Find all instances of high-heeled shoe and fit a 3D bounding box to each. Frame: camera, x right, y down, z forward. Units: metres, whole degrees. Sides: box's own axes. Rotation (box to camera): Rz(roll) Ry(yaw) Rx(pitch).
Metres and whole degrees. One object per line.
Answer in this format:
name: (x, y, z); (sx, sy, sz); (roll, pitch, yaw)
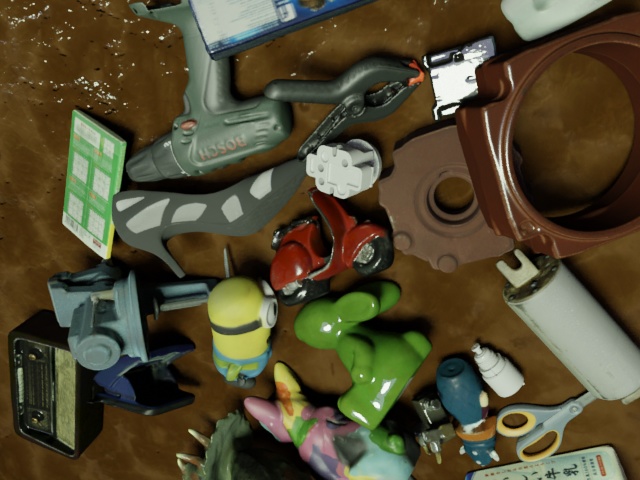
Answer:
high-heeled shoe: (-0.142, -0.063, 0.680); (0.249, 0.086, 0.145); (-38, 79, 0)

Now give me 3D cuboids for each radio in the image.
radio: (-0.428, 0.234, 0.875); (0.131, 0.073, 0.229); (16, 113, 9)

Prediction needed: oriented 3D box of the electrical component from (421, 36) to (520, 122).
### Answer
electrical component: (0.173, -0.174, 0.566); (0.119, 0.048, 0.074); (-6, 109, 19)

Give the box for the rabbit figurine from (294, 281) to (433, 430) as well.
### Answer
rabbit figurine: (0.043, 0.128, 0.685); (0.170, 0.121, 0.159); (34, 113, 17)

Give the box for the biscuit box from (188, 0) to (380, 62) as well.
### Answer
biscuit box: (-0.027, -0.247, 0.546); (0.203, 0.063, 0.059); (-21, 103, -3)

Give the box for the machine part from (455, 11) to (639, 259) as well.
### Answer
machine part: (0.249, -0.097, 0.517); (0.201, 0.087, 0.201); (-20, 102, 0)

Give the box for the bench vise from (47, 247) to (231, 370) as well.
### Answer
bench vise: (-0.236, 0.084, 0.729); (0.241, 0.224, 0.128); (-8, 105, -15)

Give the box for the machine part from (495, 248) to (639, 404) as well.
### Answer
machine part: (0.293, 0.100, 0.615); (0.243, 0.079, 0.079); (45, 115, -8)

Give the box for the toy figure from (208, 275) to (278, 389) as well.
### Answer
toy figure: (-0.105, 0.125, 0.706); (0.082, 0.089, 0.180); (49, 139, 35)

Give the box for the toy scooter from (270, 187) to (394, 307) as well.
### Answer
toy scooter: (-0.001, -0.002, 0.664); (0.184, 0.075, 0.135); (-27, 80, 35)

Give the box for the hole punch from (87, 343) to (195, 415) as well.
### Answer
hole punch: (-0.254, 0.195, 0.787); (0.116, 0.142, 0.092); (1, 89, 23)

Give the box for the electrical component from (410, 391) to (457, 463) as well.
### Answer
electrical component: (0.146, 0.244, 0.709); (0.045, 0.102, 0.078); (-28, 84, -9)

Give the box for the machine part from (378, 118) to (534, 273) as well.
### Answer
machine part: (0.153, -0.051, 0.614); (0.180, 0.056, 0.179); (5, 110, 13)

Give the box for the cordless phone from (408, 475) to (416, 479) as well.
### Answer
cordless phone: (0.122, 0.436, 0.740); (0.146, 0.184, 0.089); (45, 111, -4)

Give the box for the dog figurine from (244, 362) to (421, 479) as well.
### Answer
dog figurine: (0.007, 0.257, 0.736); (0.219, 0.108, 0.191); (40, 142, 4)

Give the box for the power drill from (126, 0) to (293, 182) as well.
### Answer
power drill: (-0.157, -0.178, 0.639); (0.232, 0.086, 0.207); (-6, 105, 16)

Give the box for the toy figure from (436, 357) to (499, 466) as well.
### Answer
toy figure: (0.199, 0.228, 0.708); (0.058, 0.064, 0.154); (-30, 109, -15)

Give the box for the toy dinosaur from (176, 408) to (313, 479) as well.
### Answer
toy dinosaur: (-0.056, 0.347, 0.713); (0.405, 0.131, 0.192); (3, 136, 55)

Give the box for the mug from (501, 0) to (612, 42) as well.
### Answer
mug: (0.226, -0.234, 0.500); (0.080, 0.109, 0.107); (46, 128, -11)
